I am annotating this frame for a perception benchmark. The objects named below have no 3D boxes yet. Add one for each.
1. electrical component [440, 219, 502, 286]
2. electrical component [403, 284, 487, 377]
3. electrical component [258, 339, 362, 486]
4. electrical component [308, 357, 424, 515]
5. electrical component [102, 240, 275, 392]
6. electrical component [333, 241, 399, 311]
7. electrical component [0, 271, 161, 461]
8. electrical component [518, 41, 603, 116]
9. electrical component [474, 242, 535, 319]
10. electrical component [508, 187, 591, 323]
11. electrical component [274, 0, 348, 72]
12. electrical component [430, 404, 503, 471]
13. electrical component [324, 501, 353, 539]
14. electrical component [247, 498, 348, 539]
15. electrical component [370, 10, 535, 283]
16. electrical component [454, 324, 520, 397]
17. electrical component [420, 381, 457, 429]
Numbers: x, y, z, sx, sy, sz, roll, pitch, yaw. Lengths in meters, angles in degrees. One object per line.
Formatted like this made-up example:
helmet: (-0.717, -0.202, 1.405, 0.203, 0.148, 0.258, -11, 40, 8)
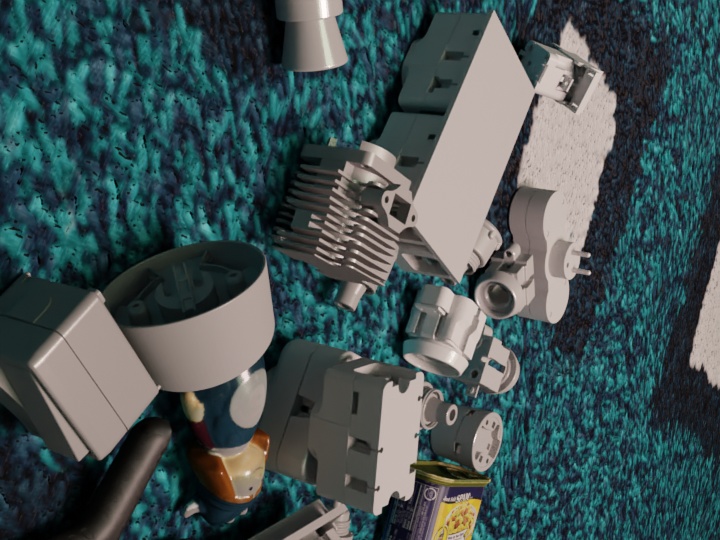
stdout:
electrical component: (0.090, -0.016, 0.933, 0.062, 0.048, 0.048, -56, 140, -19)
electrical component: (0.069, 0.055, 0.911, 0.078, 0.058, 0.057, 44, 60, -51)
electrical component: (-0.037, 0.101, 0.766, 0.054, 0.059, 0.095, 34, 71, -54)
electrical component: (0.003, 0.109, 0.721, 0.050, 0.056, 0.089, -10, 108, -54)
electrical component: (-0.098, 0.021, 0.621, 0.099, 0.099, 0.064, -49, 142, -36)
electrical component: (0.000, 0.000, 0.805, 0.043, 0.043, 0.062, 46, 63, -51)
electrical component: (-0.158, 0.058, 0.575, 0.061, 0.062, 0.096, -54, 139, -32)
electrical component: (0.179, -0.179, 0.988, 0.064, 0.081, 0.042, 11, 114, -29)
electrical component: (0.136, 0.015, 1.007, 0.055, 0.048, 0.066, -43, 133, -51)
electrical component: (0.192, -0.012, 1.053, 0.052, 0.074, 0.138, -35, 127, -46)
electrical component: (-0.033, -0.163, 0.709, 0.045, 0.045, 0.055, -32, 125, -47)
electrical component: (0.097, 0.152, 0.987, 0.055, 0.047, 0.055, -22, 117, -51)
electrical component: (-0.024, 0.213, 0.836, 0.040, 0.040, 0.078, 8, 93, -56)
electrical component: (-0.059, 0.218, 0.754, 0.121, 0.063, 0.078, -18, 154, -52)
electrical component: (0.066, -0.099, 0.855, 0.105, 0.060, 0.186, 48, 59, -50)
electrical component: (0.117, 0.088, 1.001, 0.055, 0.048, 0.066, 30, 75, -47)
electrical component: (0.050, 0.113, 0.894, 0.048, 0.062, 0.048, -21, 117, -51)
